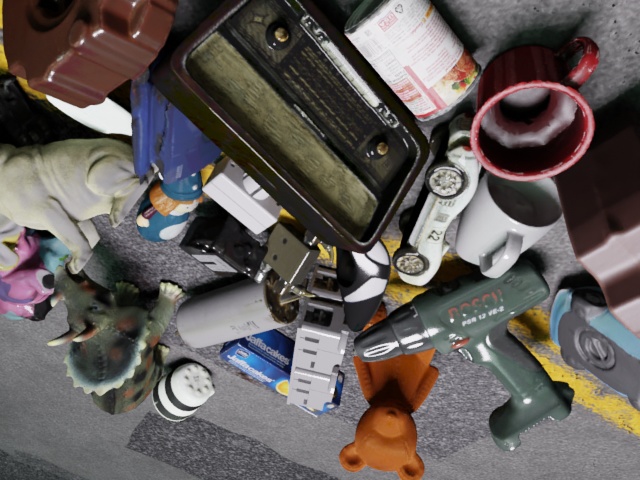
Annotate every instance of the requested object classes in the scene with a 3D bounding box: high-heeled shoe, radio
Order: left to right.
[{"bbox_3d":[-0.014,-0.105,0.465,0.229,0.131,0.073,43,164,-27],"label":"radio"},{"bbox_3d":[-0.001,-0.002,0.585,0.145,0.086,0.248,-1,111,-11],"label":"high-heeled shoe"}]

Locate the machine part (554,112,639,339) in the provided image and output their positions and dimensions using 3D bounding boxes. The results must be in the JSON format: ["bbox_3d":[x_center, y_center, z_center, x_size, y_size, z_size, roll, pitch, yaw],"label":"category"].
[{"bbox_3d":[0.297,0.004,0.449,0.201,0.201,0.087,36,128,-18],"label":"machine part"}]

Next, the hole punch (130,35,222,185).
[{"bbox_3d":[-0.127,-0.123,0.516,0.092,0.116,0.142,14,136,-9],"label":"hole punch"}]

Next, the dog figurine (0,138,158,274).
[{"bbox_3d":[-0.288,-0.082,0.562,0.190,0.172,0.121,41,170,-21],"label":"dog figurine"}]

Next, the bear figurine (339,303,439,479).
[{"bbox_3d":[0.093,0.197,0.699,0.120,0.196,0.131,10,134,10],"label":"bear figurine"}]

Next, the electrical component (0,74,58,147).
[{"bbox_3d":[-0.377,-0.120,0.625,0.115,0.058,0.134,3,134,16],"label":"electrical component"}]

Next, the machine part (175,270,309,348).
[{"bbox_3d":[-0.116,0.099,0.746,0.243,0.079,0.079,-18,126,31],"label":"machine part"}]

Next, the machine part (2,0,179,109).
[{"bbox_3d":[-0.187,-0.196,0.423,0.179,0.179,0.056,-21,162,31],"label":"machine part"}]

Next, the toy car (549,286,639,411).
[{"bbox_3d":[0.348,0.107,0.599,0.103,0.162,0.109,-26,128,-21],"label":"toy car"}]

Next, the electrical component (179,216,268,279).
[{"bbox_3d":[-0.129,0.007,0.654,0.119,0.048,0.074,2,148,42],"label":"electrical component"}]

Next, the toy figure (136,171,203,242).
[{"bbox_3d":[-0.172,-0.045,0.628,0.058,0.064,0.154,37,143,-14],"label":"toy figure"}]

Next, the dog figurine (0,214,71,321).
[{"bbox_3d":[-0.448,0.038,0.767,0.219,0.108,0.191,-23,124,36],"label":"dog figurine"}]

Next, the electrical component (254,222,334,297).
[{"bbox_3d":[-0.029,0.023,0.653,0.078,0.045,0.102,34,105,32],"label":"electrical component"}]

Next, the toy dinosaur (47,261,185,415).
[{"bbox_3d":[-0.297,0.187,0.805,0.131,0.192,0.404,17,134,3],"label":"toy dinosaur"}]

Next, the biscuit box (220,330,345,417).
[{"bbox_3d":[-0.056,0.196,0.835,0.202,0.063,0.059,36,131,-19],"label":"biscuit box"}]

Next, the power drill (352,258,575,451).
[{"bbox_3d":[0.183,0.141,0.636,0.232,0.086,0.207,-34,93,8],"label":"power drill"}]

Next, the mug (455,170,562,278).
[{"bbox_3d":[0.182,-0.009,0.544,0.081,0.109,0.107,13,149,-5],"label":"mug"}]

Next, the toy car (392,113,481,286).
[{"bbox_3d":[0.120,-0.035,0.551,0.056,0.073,0.201,16,136,2],"label":"toy car"}]
